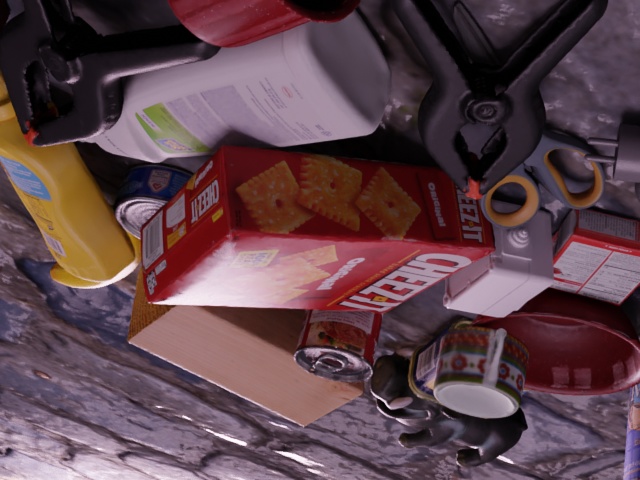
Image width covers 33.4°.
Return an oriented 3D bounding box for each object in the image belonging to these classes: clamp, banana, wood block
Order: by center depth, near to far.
[{"bbox_3d":[0.091,-0.095,0.647,0.120,0.039,0.172,13,137,1],"label":"clamp"},{"bbox_3d":[-0.165,-0.131,0.679,0.164,0.036,0.210,44,142,-8],"label":"clamp"},{"bbox_3d":[-0.064,0.083,0.991,0.205,0.090,0.091,30,132,-29],"label":"wood block"},{"bbox_3d":[-0.203,0.009,0.998,0.069,0.037,0.198,37,147,-5],"label":"banana"}]

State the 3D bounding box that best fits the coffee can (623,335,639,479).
[{"bbox_3d":[0.318,0.158,0.923,0.103,0.140,0.103,11,151,6],"label":"coffee can"}]

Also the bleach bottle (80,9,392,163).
[{"bbox_3d":[-0.082,-0.101,0.719,0.251,0.068,0.102,-5,143,35],"label":"bleach bottle"}]

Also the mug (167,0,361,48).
[{"bbox_3d":[-0.042,-0.157,0.569,0.117,0.093,0.082,26,155,-39],"label":"mug"}]

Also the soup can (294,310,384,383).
[{"bbox_3d":[0.021,0.063,0.922,0.068,0.102,0.068,11,151,6],"label":"soup can"}]

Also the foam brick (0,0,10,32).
[{"bbox_3d":[-0.244,-0.157,0.696,0.051,0.053,0.078,10,152,7],"label":"foam brick"}]

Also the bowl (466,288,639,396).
[{"bbox_3d":[0.203,0.077,0.918,0.162,0.055,0.162,11,151,6],"label":"bowl"}]

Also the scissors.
[{"bbox_3d":[0.116,-0.069,0.710,0.096,0.016,0.201,-36,128,26],"label":"scissors"}]

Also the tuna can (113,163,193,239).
[{"bbox_3d":[-0.130,-0.027,0.899,0.086,0.033,0.086,11,151,6],"label":"tuna can"}]

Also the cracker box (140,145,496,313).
[{"bbox_3d":[-0.005,0.001,0.788,0.213,0.072,0.164,5,158,-28],"label":"cracker box"}]

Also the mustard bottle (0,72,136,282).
[{"bbox_3d":[-0.214,-0.056,0.833,0.096,0.058,0.191,31,152,42],"label":"mustard bottle"}]

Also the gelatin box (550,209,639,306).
[{"bbox_3d":[0.215,0.013,0.824,0.073,0.030,0.089,13,151,-3],"label":"gelatin box"}]

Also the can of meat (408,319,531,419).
[{"bbox_3d":[0.148,0.123,1.024,0.102,0.057,0.084,20,149,-12],"label":"can of meat"}]
